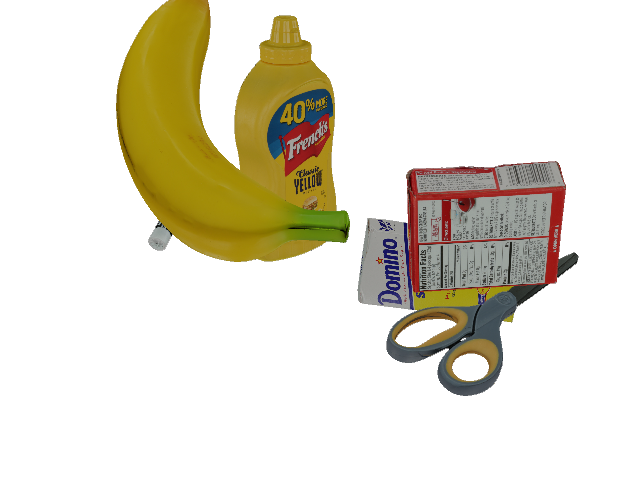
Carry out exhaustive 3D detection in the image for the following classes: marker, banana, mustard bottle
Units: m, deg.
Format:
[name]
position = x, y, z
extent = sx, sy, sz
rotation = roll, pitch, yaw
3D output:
[marker]
position = -0.146, -0.037, 1.097
extent = 0.020, 0.020, 0.121
rotation = 0, 43, 21
[banana]
position = -0.055, -0.050, 0.470
extent = 0.069, 0.037, 0.198
rotation = -13, 45, -18
[mustard bottle]
position = -0.028, -0.085, 0.865
extent = 0.058, 0.192, 0.096
rotation = 19, 29, 39

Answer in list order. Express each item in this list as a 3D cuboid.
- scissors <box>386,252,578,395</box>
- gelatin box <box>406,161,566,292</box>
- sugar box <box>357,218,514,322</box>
[scissors]
position = 0.148, 0.065, 0.832
extent = 0.201, 0.016, 0.096
rotation = -16, 44, -22
[gelatin box]
position = 0.096, -0.008, 0.628
extent = 0.089, 0.073, 0.030
rotation = -3, 39, 3
[sugar box]
position = 0.133, 0.033, 1.192
extent = 0.176, 0.093, 0.048
rotation = 6, 22, -2
